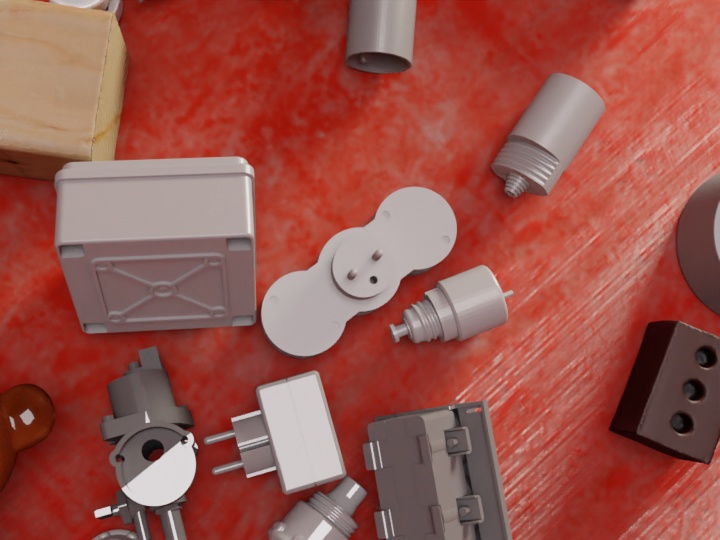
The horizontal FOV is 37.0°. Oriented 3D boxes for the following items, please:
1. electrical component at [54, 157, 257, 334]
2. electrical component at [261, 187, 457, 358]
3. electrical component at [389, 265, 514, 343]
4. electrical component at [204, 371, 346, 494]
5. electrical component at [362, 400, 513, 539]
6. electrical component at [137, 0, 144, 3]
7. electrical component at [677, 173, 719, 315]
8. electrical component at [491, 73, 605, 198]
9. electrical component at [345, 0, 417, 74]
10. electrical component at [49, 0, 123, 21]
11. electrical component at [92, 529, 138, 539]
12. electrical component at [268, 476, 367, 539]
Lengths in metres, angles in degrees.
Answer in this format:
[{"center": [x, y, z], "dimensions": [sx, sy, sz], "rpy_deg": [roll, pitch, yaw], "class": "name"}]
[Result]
[{"center": [-0.115, -0.012, 0.625], "dimensions": [0.109, 0.108, 0.056], "rpy_deg": [-3, 60, -6], "class": "electrical component"}, {"center": [0.000, 0.000, 0.657], "dimensions": [0.138, 0.073, 0.052], "rpy_deg": [-37, 88, -9], "class": "electrical component"}, {"center": [0.056, 0.026, 0.677], "dimensions": [0.078, 0.040, 0.040], "rpy_deg": [-21, 86, -8], "class": "electrical component"}, {"center": [-0.055, 0.102, 0.652], "dimensions": [0.077, 0.047, 0.065], "rpy_deg": [-15, 86, -7], "class": "electrical component"}, {"center": [0.045, 0.145, 0.643], "dimensions": [0.079, 0.063, 0.121], "rpy_deg": [-14, 83, 33], "class": "electrical component"}, {"center": [-0.118, -0.203, 0.687], "dimensions": [0.040, 0.040, 0.078], "rpy_deg": [40, 81, 0], "class": "electrical component"}, {"center": [0.268, -0.020, 0.694], "dimensions": [0.108, 0.060, 0.108], "rpy_deg": [1, 83, -6], "class": "electrical component"}, {"center": [0.119, -0.082, 0.695], "dimensions": [0.043, 0.043, 0.081], "rpy_deg": [34, 81, -1], "class": "electrical component"}, {"center": [0.015, -0.172, 0.695], "dimensions": [0.043, 0.043, 0.081], "rpy_deg": [5, 82, -5], "class": "electrical component"}, {"center": [-0.173, -0.173, 0.670], "dimensions": [0.045, 0.055, 0.045], "rpy_deg": [1, 83, -6], "class": "electrical component"}, {"center": [-0.144, 0.178, 0.626], "dimensions": [0.048, 0.062, 0.048], "rpy_deg": [1, 83, -5], "class": "electrical component"}, {"center": [-0.022, 0.154, 0.652], "dimensions": [0.048, 0.048, 0.062], "rpy_deg": [41, 74, 0], "class": "electrical component"}]
